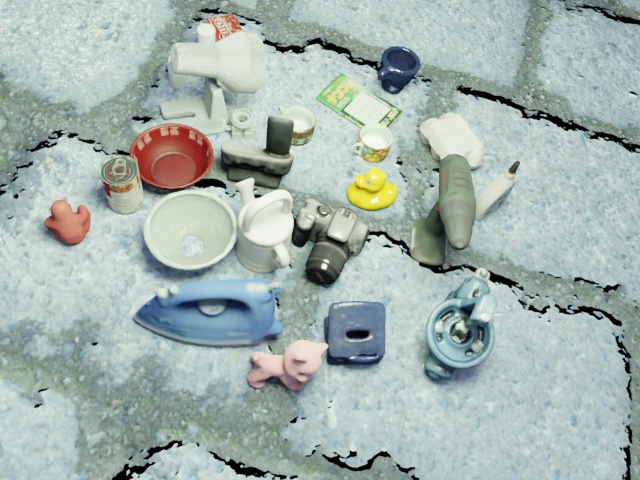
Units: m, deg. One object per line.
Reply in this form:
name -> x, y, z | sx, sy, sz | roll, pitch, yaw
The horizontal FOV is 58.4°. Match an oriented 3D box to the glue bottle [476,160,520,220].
glue bottle -> 0.369, -0.108, 1.174 | 0.078, 0.173, 0.037 | -27, 69, -23

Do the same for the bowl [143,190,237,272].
bowl -> -0.237, -0.006, 1.060 | 0.167, 0.075, 0.167 | 5, 60, -8

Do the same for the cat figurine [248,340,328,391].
cat figurine -> -0.053, 0.202, 0.951 | 0.128, 0.118, 0.067 | 4, 60, -8

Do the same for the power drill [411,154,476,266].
power drill -> 0.238, -0.039, 1.090 | 0.075, 0.208, 0.229 | 11, 59, -4

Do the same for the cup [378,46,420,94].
cup -> 0.170, -0.383, 1.339 | 0.118, 0.095, 0.091 | -38, 73, -26

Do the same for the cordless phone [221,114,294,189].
cordless phone -> -0.120, -0.194, 1.124 | 0.147, 0.185, 0.094 | 6, 60, -7

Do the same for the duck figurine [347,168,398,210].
duck figurine -> 0.113, -0.112, 1.179 | 0.104, 0.086, 0.077 | 3, 60, -8

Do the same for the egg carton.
egg carton -> 0.294, -0.215, 1.281 | 0.107, 0.069, 0.150 | -22, 67, -21

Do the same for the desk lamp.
desk lamp -> -0.219, -0.317, 1.159 | 0.203, 0.213, 0.118 | -15, 64, -18

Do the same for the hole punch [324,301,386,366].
hole punch -> 0.065, 0.165, 1.010 | 0.109, 0.091, 0.101 | 0, 61, -10

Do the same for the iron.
iron -> -0.189, 0.105, 0.967 | 0.258, 0.141, 0.118 | -1, 61, -11

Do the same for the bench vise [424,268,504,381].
bench vise -> 0.251, 0.121, 0.994 | 0.121, 0.220, 0.207 | 12, 59, -3

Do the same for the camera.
camera -> 0.010, 0.004, 1.085 | 0.143, 0.101, 0.137 | 23, 59, 3

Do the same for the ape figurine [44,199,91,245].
ape figurine -> -0.455, -0.039, 1.028 | 0.078, 0.092, 0.076 | -8, 62, -14

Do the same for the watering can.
watering can -> -0.103, -0.032, 1.030 | 0.172, 0.194, 0.101 | 38, 61, 12
